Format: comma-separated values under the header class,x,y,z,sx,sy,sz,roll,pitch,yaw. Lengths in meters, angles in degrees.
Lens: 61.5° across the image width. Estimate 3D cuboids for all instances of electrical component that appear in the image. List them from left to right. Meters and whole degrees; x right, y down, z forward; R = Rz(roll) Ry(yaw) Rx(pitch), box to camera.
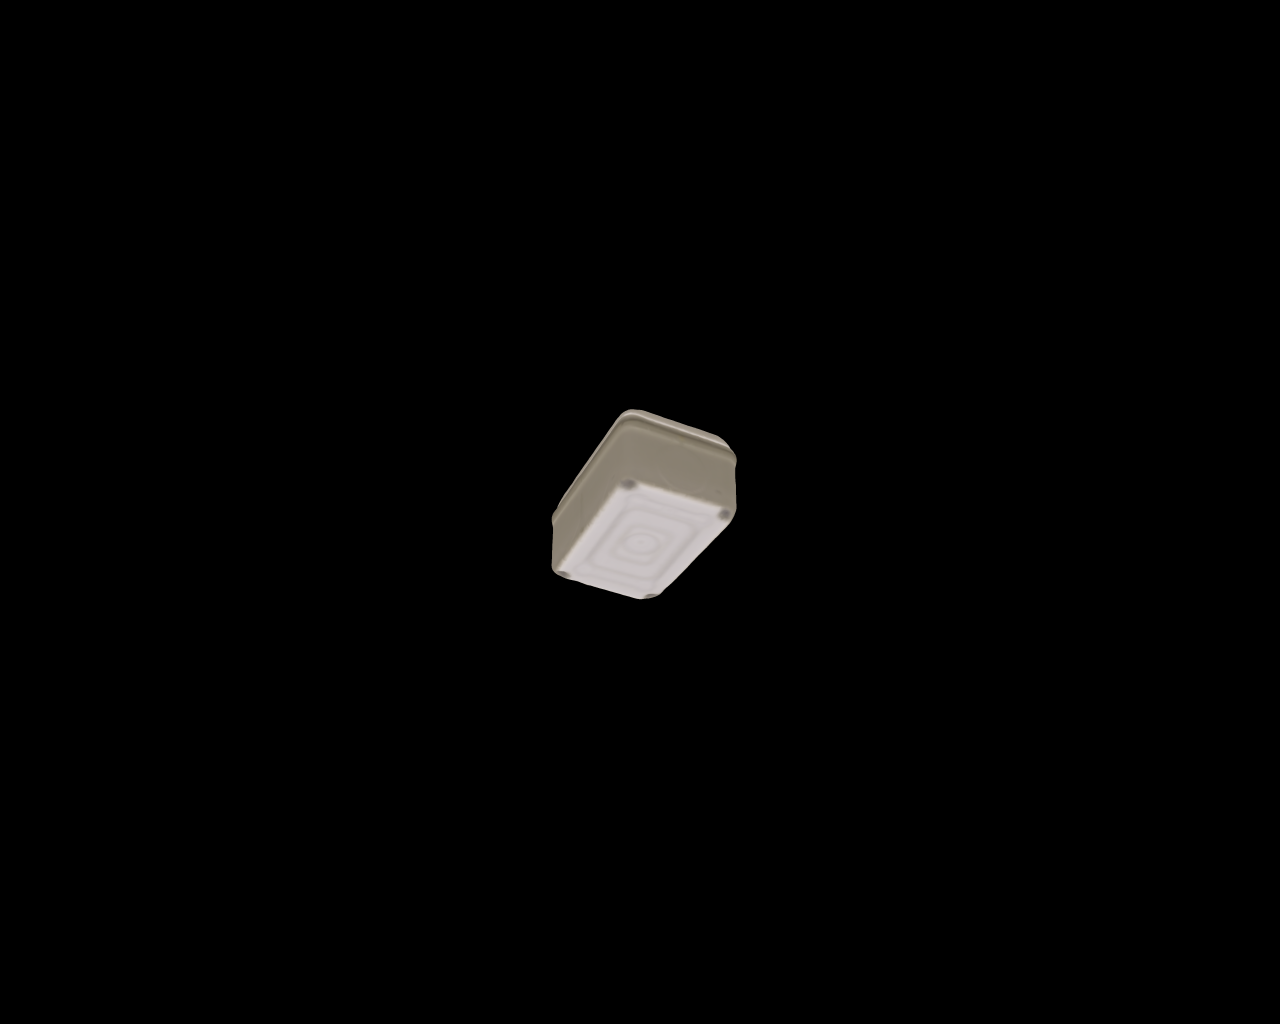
class,x,y,z,sx,sy,sz,roll,pitch,yaw
electrical component,0.001,-0.003,0.650,0.078,0.057,0.113,17,-41,-21
